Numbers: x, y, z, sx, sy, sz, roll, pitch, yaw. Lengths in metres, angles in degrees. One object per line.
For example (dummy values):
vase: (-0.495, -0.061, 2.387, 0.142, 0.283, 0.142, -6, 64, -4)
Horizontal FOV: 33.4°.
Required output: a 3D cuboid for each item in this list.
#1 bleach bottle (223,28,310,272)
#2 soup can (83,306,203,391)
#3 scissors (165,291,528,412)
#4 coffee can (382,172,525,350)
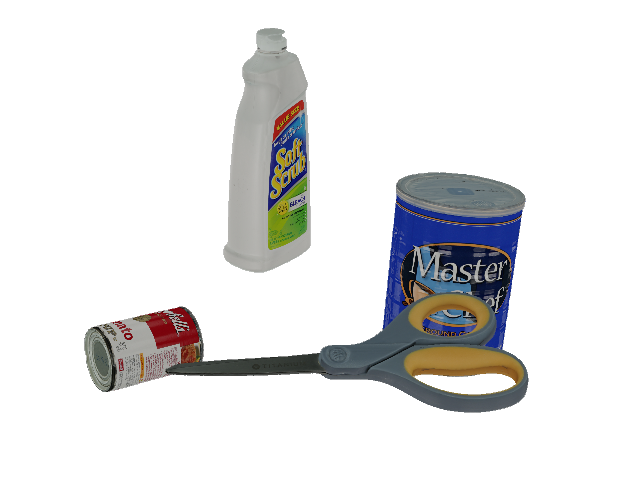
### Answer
bleach bottle: (-0.057, -0.098, 1.141, 0.068, 0.251, 0.102, 20, 32, 36)
soup can: (-0.180, 0.110, 1.082, 0.102, 0.068, 0.069, -11, 6, -34)
scissors: (0.020, 0.058, 0.621, 0.202, 0.016, 0.096, 8, 40, 6)
coffee can: (0.106, 0.025, 0.868, 0.103, 0.140, 0.103, 4, 19, -2)
